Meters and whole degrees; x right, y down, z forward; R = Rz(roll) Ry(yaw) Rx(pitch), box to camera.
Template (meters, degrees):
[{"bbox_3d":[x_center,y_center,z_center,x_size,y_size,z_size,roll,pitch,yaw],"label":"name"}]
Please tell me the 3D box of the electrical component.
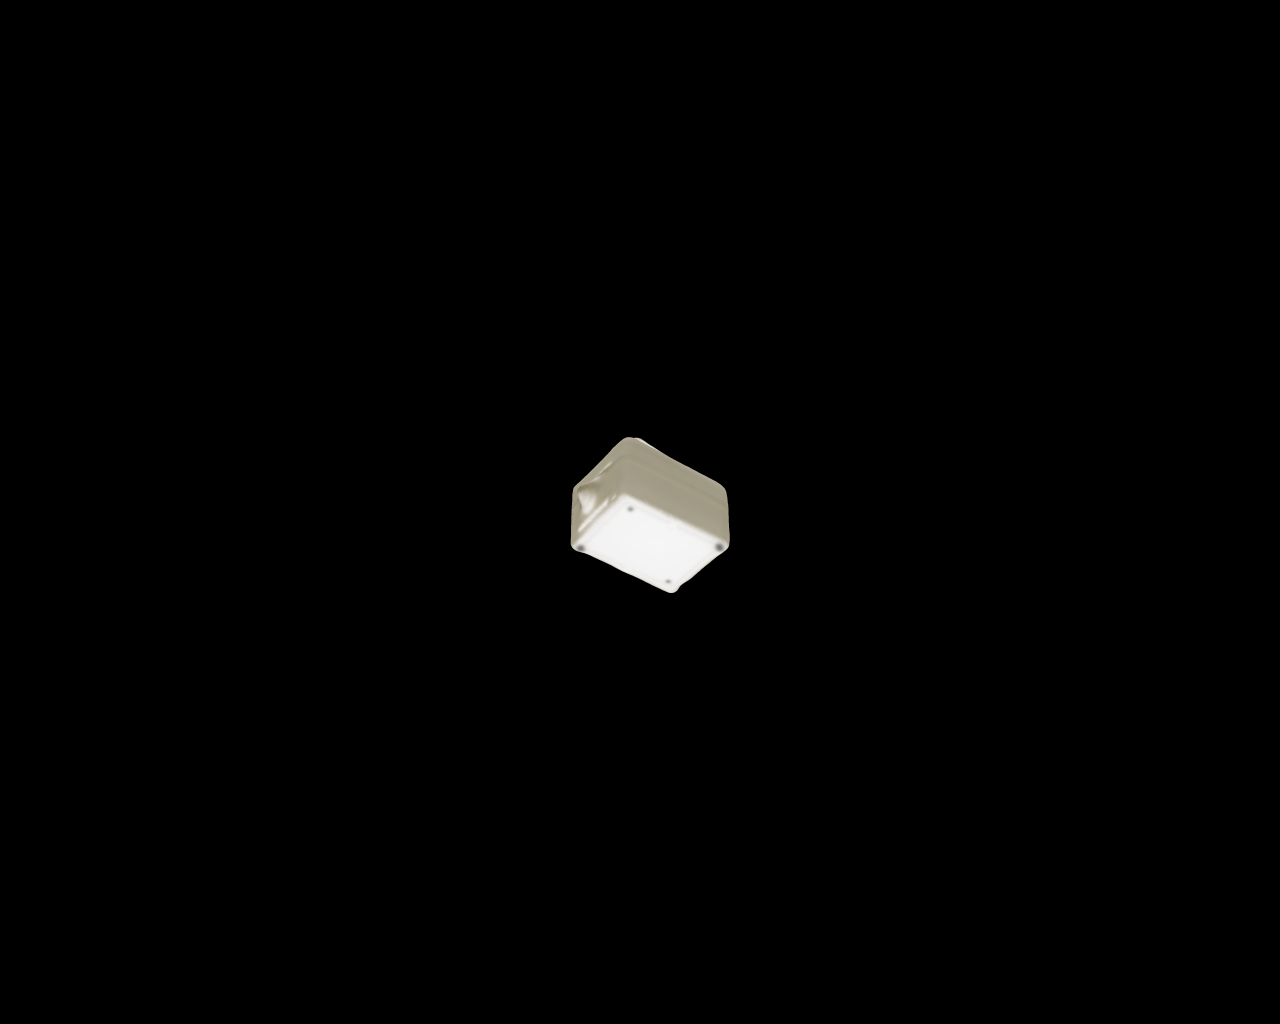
[{"bbox_3d":[0.001,-0.003,0.650,0.096,0.061,0.061,26,-49,-25],"label":"electrical component"}]
